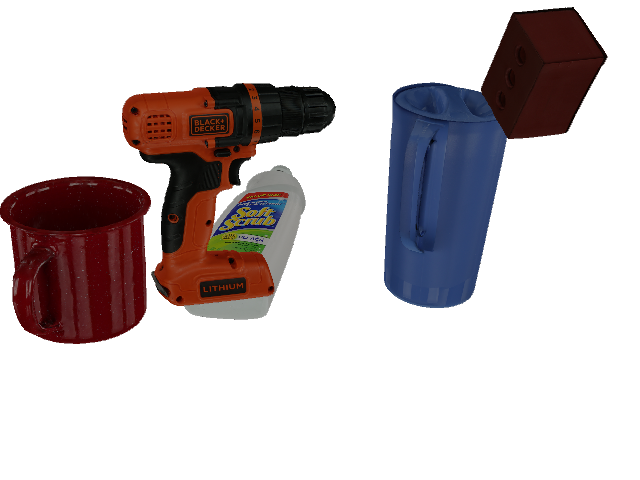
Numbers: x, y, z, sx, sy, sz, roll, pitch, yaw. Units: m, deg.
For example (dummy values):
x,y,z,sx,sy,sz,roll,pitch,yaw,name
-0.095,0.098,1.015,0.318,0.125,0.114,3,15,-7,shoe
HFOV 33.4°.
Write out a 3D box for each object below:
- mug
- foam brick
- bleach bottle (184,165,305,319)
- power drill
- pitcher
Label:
x,y,z,sx,sy,sz,roll,pitch,yaw,name
-0.157,0.018,0.673,0.093,0.081,0.117,7,25,13,mug
0.155,-0.117,0.749,0.051,0.053,0.078,-10,-34,-19,foam brick
-0.079,-0.011,1.222,0.102,0.068,0.250,3,35,10,bleach bottle
-0.077,-0.043,0.922,0.184,0.188,0.057,-5,21,-18,power drill
0.131,-0.046,1.206,0.149,0.243,0.145,-5,27,-19,pitcher
